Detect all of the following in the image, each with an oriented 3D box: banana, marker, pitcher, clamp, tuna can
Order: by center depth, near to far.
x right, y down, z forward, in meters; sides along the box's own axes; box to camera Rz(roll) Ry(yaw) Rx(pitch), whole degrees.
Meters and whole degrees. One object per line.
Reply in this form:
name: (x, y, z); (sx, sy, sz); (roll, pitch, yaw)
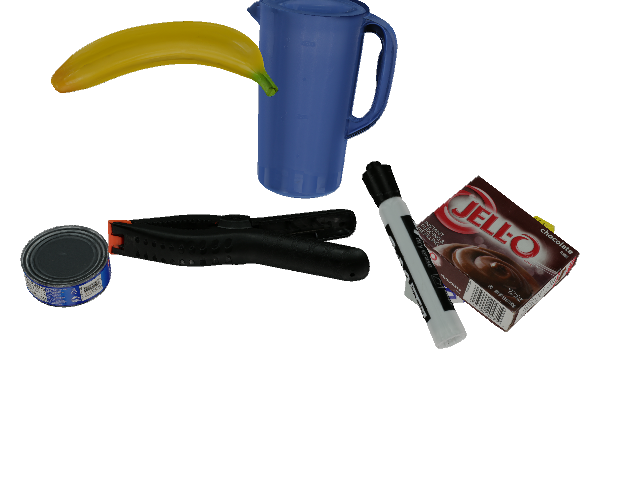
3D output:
marker: (0.053, 0.005, 0.624); (0.020, 0.121, 0.020); (-19, -23, -8)
clamp: (-0.061, 0.002, 0.840); (0.210, 0.036, 0.164); (0, 12, -9)
banana: (-0.137, -0.163, 0.944); (0.197, 0.069, 0.037); (-1, -33, -4)
tuna can: (-0.251, 0.026, 1.060); (0.086, 0.034, 0.086); (1, 44, -1)
pitcher: (-0.007, -0.178, 1.318); (0.144, 0.243, 0.149); (-10, 29, -29)

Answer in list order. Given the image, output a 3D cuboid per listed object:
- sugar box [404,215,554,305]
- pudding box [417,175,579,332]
sugar box: (0.190, 0.024, 1.273); (0.176, 0.093, 0.048); (-5, 20, -24)
pudding box: (0.142, 0.010, 0.887); (0.089, 0.113, 0.039); (-38, -21, -28)
